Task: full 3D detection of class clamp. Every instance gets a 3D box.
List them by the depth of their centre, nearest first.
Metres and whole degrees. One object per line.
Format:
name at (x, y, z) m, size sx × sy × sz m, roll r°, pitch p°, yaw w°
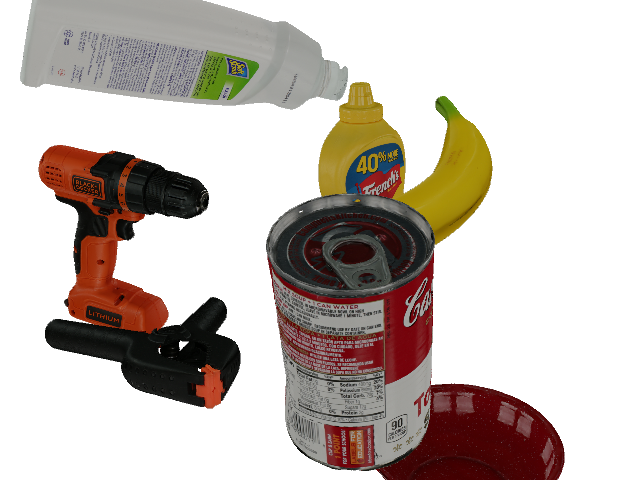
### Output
clamp at (-0.117, 0.088, 0.881) m, size 0.164 × 0.036 × 0.210 m, roll -10°, pitch 16°, yaw -32°

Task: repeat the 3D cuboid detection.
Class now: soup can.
soup can at (0.014, 0.041, 0.457) m, size 0.068 × 0.102 × 0.068 m, roll -2°, pitch 35°, yaw 1°

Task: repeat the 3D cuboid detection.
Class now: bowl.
bowl at (0.117, 0.187, 0.885) m, size 0.162 × 0.055 × 0.162 m, roll 0°, pitch 29°, yaw 0°

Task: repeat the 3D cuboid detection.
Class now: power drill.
power drill at (-0.194, 0.002, 1.075) m, size 0.185 × 0.188 × 0.057 m, roll 15°, pitch 29°, yaw 22°

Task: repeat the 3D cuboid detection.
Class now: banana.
banana at (0.062, -0.027, 0.678) m, size 0.070 × 0.037 × 0.197 m, roll 25°, pitch 42°, yaw 19°

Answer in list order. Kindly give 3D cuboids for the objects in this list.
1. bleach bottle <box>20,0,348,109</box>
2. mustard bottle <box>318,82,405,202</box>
bleach bottle at (-0.103, -0.146, 0.846) m, size 0.250 × 0.068 × 0.103 m, roll 10°, pitch -31°, yaw -16°
mustard bottle at (0.041, -0.054, 1.015) m, size 0.096 × 0.192 × 0.058 m, roll -18°, pitch 24°, yaw -38°
